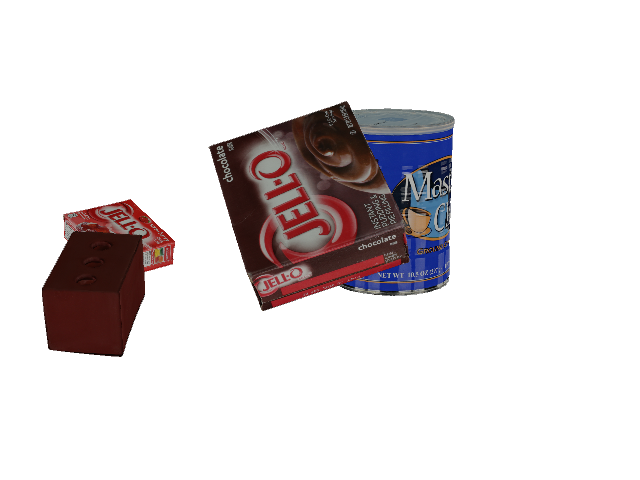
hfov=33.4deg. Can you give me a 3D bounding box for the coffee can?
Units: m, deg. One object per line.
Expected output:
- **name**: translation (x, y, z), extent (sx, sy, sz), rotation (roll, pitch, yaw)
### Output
- **coffee can**: translation (0.060, -0.035, 0.902), extent (0.103, 0.140, 0.103), rotation (0, 15, 0)

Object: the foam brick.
- **foam brick**: translation (-0.154, 0.036, 0.735), extent (0.053, 0.051, 0.078), rotation (4, 31, 1)

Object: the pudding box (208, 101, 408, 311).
- **pudding box**: translation (-0.008, -0.022, 0.618), extent (0.090, 0.039, 0.113), rotation (-18, 46, -3)

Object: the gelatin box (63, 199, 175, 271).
- **gelatin box**: translation (-0.191, -0.002, 1.006), extent (0.073, 0.030, 0.089), rotation (-15, 39, -34)
